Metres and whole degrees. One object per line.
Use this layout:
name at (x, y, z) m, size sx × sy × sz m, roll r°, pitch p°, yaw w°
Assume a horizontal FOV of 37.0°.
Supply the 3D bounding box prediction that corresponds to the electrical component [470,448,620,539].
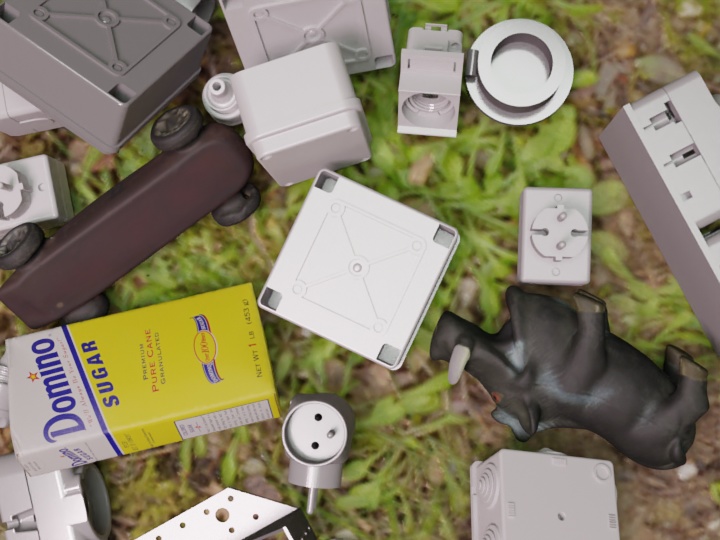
electrical component at (0.123, 0.168, 0.711) m, size 0.100 × 0.048 × 0.099 m, roll 9°, pitch 62°, yaw -14°

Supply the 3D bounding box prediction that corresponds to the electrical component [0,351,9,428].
electrical component at (-0.258, 0.081, 0.778) m, size 0.035 × 0.035 × 0.061 m, roll 19°, pitch 86°, yaw 5°

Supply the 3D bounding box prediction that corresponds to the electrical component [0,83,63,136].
electrical component at (-0.249, -0.150, 0.776) m, size 0.061 × 0.062 × 0.096 m, roll -11°, pitch 86°, yaw 3°

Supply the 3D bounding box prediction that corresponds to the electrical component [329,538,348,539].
electrical component at (-0.017, 0.213, 0.739) m, size 0.048 × 0.062 × 0.048 m, roll 0°, pitch 87°, yaw 4°

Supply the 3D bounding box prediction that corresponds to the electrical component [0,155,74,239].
electrical component at (-0.250, -0.053, 0.763) m, size 0.066 × 0.077 × 0.047 m, roll -12°, pitch 86°, yaw 3°

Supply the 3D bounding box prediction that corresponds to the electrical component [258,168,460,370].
electrical component at (0.000, 0.000, 0.752) m, size 0.109 × 0.056 × 0.108 m, roll 25°, pitch 89°, yaw 5°

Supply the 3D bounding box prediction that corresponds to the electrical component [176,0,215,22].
electrical component at (-0.139, -0.216, 0.781) m, size 0.077 × 0.043 × 0.079 m, roll 32°, pitch 89°, yaw 5°

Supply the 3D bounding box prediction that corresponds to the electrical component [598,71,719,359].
electrical component at (0.237, -0.030, 0.712) m, size 0.060 × 0.105 × 0.186 m, roll -28°, pitch 85°, yaw 2°

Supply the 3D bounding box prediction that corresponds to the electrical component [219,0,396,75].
electrical component at (-0.035, -0.182, 0.736) m, size 0.109 × 0.108 × 0.056 m, roll -10°, pitch 63°, yaw 4°

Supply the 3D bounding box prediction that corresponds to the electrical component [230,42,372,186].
electrical component at (-0.037, -0.102, 0.733) m, size 0.078 × 0.113 × 0.057 m, roll -18°, pitch 83°, yaw 3°

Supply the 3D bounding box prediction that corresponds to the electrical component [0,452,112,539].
electrical component at (-0.214, 0.170, 0.759) m, size 0.059 × 0.054 × 0.095 m, roll -14°, pitch 86°, yaw 3°

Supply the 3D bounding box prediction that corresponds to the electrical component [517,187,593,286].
electrical component at (0.134, -0.024, 0.734) m, size 0.047 × 0.077 × 0.065 m, roll 2°, pitch 87°, yaw 4°

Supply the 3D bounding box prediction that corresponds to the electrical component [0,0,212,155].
electrical component at (-0.174, -0.149, 0.718) m, size 0.109 × 0.056 × 0.108 m, roll 35°, pitch 50°, yaw 1°

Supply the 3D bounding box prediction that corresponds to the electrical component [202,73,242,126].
electrical component at (-0.096, -0.123, 0.764) m, size 0.035 × 0.061 × 0.035 m, roll 0°, pitch 87°, yaw 4°

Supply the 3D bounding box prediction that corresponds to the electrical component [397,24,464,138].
electrical component at (0.050, -0.132, 0.749) m, size 0.042 × 0.081 × 0.063 m, roll 5°, pitch 59°, yaw 3°

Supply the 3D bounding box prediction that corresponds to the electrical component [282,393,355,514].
electrical component at (-0.029, 0.126, 0.737) m, size 0.043 × 0.077 × 0.079 m, roll 6°, pitch 88°, yaw 4°
